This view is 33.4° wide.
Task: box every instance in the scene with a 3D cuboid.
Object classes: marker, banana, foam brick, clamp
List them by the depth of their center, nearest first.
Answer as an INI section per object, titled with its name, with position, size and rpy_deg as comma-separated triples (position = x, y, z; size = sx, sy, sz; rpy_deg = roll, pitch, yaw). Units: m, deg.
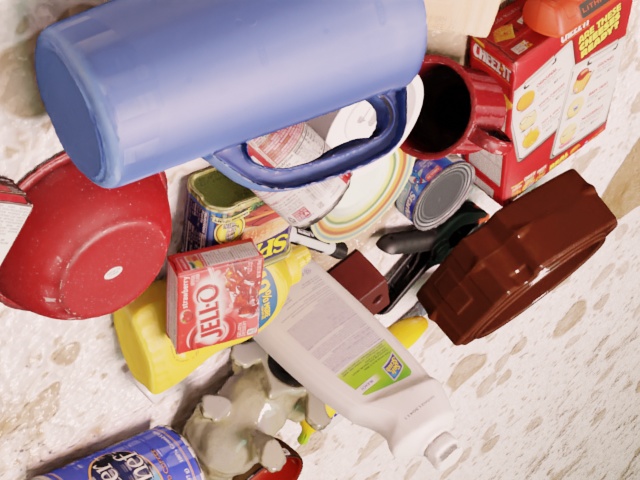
[marker]
position = -0.007, 0.001, 1.030
size = 0.020, 0.020, 0.121
rpy_deg = -53, 150, 11
[foam brick]
position = 0.027, 0.060, 1.112
size = 0.078, 0.051, 0.053
rpy_deg = -37, 149, -16
[banana]
position = 0.042, 0.141, 1.154
size = 0.197, 0.037, 0.069
rpy_deg = -41, 168, -10
[clamp]
position = 0.119, 0.001, 1.170
size = 0.171, 0.039, 0.120
rpy_deg = -40, 156, -20

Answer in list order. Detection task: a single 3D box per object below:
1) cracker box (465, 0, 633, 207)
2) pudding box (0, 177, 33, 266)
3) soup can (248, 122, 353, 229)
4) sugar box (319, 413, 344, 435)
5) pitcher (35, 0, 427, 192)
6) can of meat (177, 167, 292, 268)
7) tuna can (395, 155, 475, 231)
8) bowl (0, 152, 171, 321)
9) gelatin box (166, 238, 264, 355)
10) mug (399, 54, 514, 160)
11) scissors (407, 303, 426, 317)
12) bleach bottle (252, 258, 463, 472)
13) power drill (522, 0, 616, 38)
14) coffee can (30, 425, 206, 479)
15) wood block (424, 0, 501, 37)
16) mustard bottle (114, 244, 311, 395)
[cracker box]
position = 0.225, -0.158, 1.080
size = 0.164, 0.072, 0.214
rpy_deg = -35, 148, -19
[pudding box]
position = -0.255, 0.007, 0.705
size = 0.089, 0.039, 0.114
rpy_deg = 9, 118, -55
[soup can]
position = -0.032, -0.065, 0.823
size = 0.068, 0.068, 0.102
rpy_deg = -47, 113, 1
[sugar box]
position = 0.018, 0.147, 1.211
size = 0.093, 0.048, 0.176
rpy_deg = -37, 148, -16
[pitcher]
position = -0.054, -0.115, 0.712
size = 0.242, 0.149, 0.145
rpy_deg = -26, 145, -26
[can of meat]
position = -0.067, -0.020, 0.893
size = 0.101, 0.057, 0.084
rpy_deg = -23, 141, -35
[tuna can]
position = 0.119, -0.054, 1.107
size = 0.086, 0.034, 0.086
rpy_deg = -32, 147, -24
[bowl]
position = -0.168, 0.007, 0.799
size = 0.162, 0.055, 0.162
rpy_deg = -31, 147, -23
[gelatin box]
position = -0.086, 0.047, 0.864
size = 0.073, 0.030, 0.089
rpy_deg = -12, 132, -23
[mug]
position = 0.127, -0.113, 0.969
size = 0.081, 0.117, 0.093
rpy_deg = -6, 127, -55
[scissors]
position = 0.133, 0.065, 1.288
size = 0.201, 0.016, 0.096
rpy_deg = -30, 145, -26
[bleach bottle]
position = 0.029, 0.121, 0.987
size = 0.102, 0.251, 0.068
rpy_deg = -38, 149, -14
[power drill]
position = 0.205, -0.269, 0.909
size = 0.184, 0.057, 0.187
rpy_deg = -34, 139, -16
[coffee can]
position = -0.192, 0.247, 1.010
size = 0.140, 0.103, 0.103
rpy_deg = -18, 140, -40
[wood block]
position = 0.100, -0.259, 0.748
size = 0.090, 0.091, 0.206
rpy_deg = 6, 131, -10
[mustard bottle]
position = -0.087, 0.053, 0.950
size = 0.191, 0.058, 0.096
rpy_deg = -30, 129, -28
